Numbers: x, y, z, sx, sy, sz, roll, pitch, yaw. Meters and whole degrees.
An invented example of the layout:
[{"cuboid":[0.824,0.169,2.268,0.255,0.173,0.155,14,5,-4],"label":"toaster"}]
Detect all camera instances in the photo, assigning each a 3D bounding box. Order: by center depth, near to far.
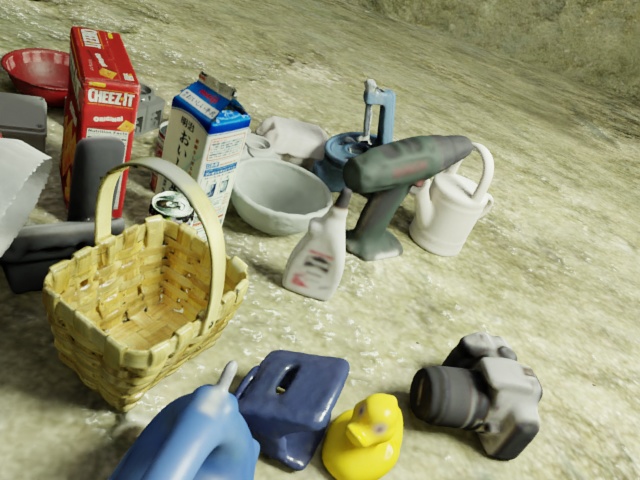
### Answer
[{"cuboid":[0.180,0.172,0.685,0.137,0.101,0.143,11,34,-15],"label":"camera"}]

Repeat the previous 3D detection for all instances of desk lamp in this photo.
[{"cuboid":[-0.373,-0.021,0.545,0.203,0.213,0.118,16,33,-9],"label":"desk lamp"}]

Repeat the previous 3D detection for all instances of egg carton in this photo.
[{"cuboid":[-0.048,-0.180,1.087,0.151,0.069,0.107,7,36,-21],"label":"egg carton"}]

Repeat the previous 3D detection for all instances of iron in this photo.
[{"cuboid":[-0.123,0.210,0.422,0.118,0.141,0.258,23,33,3],"label":"iron"}]

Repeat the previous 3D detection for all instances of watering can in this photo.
[{"cuboid":[0.229,-0.074,0.978,0.173,0.194,0.100,-17,49,-43],"label":"watering can"}]

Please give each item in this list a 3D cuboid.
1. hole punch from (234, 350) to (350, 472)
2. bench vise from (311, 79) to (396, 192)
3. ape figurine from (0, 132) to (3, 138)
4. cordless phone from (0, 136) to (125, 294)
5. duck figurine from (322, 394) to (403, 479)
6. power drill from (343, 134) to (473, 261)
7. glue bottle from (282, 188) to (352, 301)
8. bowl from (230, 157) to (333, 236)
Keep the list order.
[{"cuboid":[-0.033,0.162,0.587,0.101,0.091,0.109,26,33,7],"label":"hole punch"},{"cuboid":[0.104,-0.178,1.033,0.208,0.220,0.121,-3,40,-32],"label":"bench vise"},{"cuboid":[-0.432,-0.105,0.743,0.078,0.092,0.076,19,33,-3],"label":"ape figurine"},{"cuboid":[-0.292,-0.039,0.642,0.148,0.185,0.094,-12,46,-40],"label":"cordless phone"},{"cuboid":[0.055,0.194,0.596,0.077,0.086,0.105,40,37,26],"label":"duck figurine"},{"cuboid":[0.122,-0.072,0.902,0.230,0.208,0.075,-9,43,-38],"label":"power drill"},{"cuboid":[0.007,0.003,0.762,0.078,0.173,0.037,17,33,-7],"label":"glue bottle"},{"cuboid":[-0.069,-0.057,0.895,0.167,0.075,0.167,15,34,-10],"label":"bowl"}]
